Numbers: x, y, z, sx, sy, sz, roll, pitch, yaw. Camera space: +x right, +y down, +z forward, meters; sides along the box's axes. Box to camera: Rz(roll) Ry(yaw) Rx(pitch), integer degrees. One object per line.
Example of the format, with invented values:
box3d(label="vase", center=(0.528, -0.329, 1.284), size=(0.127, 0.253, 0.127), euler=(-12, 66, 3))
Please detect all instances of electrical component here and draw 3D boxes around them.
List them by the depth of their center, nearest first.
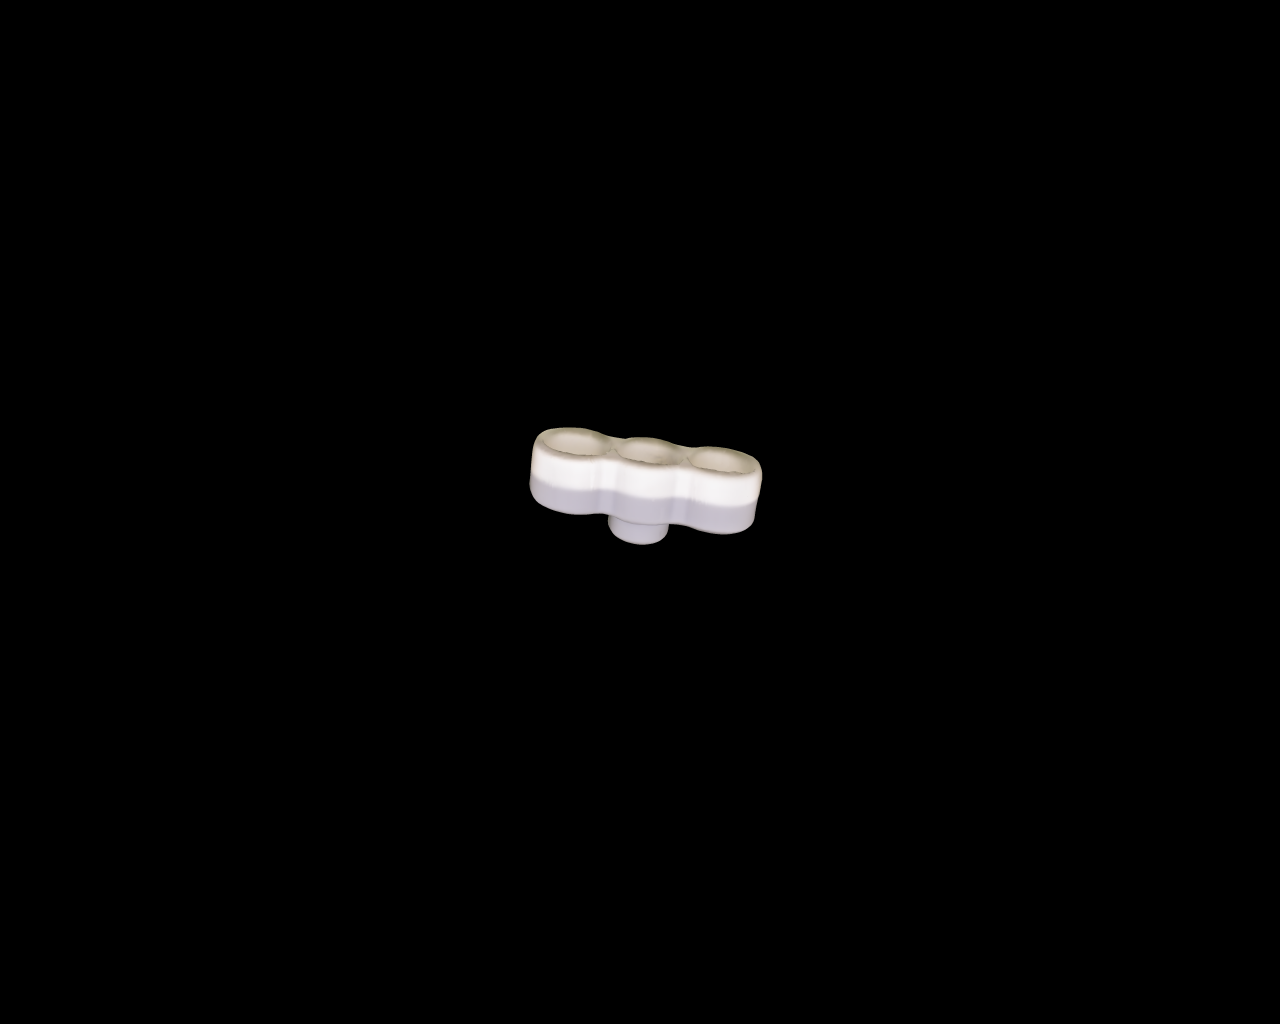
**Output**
box3d(label="electrical component", center=(0.001, -0.003, 0.650), size=(0.138, 0.073, 0.052), euler=(8, 24, -3))
